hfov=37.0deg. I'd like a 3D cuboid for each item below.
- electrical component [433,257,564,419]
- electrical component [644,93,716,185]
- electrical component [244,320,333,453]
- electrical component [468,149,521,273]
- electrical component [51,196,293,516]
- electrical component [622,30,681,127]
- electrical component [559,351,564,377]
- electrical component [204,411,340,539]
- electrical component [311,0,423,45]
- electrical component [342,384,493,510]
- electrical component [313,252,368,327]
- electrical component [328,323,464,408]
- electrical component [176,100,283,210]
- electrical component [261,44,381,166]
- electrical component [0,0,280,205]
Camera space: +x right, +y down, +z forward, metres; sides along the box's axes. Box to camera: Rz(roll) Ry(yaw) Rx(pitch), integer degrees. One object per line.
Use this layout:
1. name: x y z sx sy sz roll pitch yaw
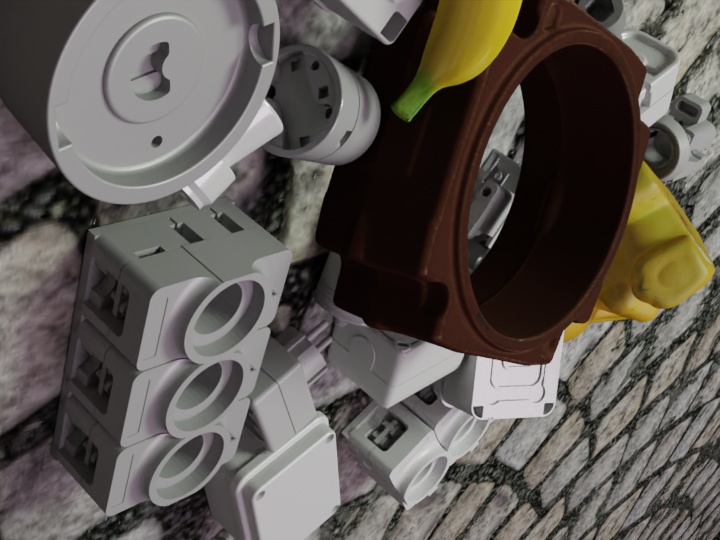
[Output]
1. electrical component: 0.103 0.049 0.796 0.078 0.057 0.113 1 99 -28
2. electrical component: 0.258 -0.106 0.906 0.057 0.058 0.078 -23 140 -45
3. electrical component: -0.047 0.061 0.667 0.077 0.047 0.065 -41 149 -20
4. electrical component: 0.082 -0.043 0.740 0.081 0.042 0.064 -57 150 8
5. electrical component: -0.098 0.048 0.563 0.089 0.062 0.150 -19 137 -45
6. electrical component: 0.184 -0.123 0.783 0.095 0.054 0.059 -37 148 -25
7. electrical component: 0.168 0.079 0.998 0.043 0.043 0.062 -32 145 -31
8. electrical component: -0.059 0.139 0.726 0.078 0.057 0.113 -36 148 -26
9. electrical component: 0.004 -0.172 0.469 0.108 0.056 0.109 -55 151 5
10. electrical component: 0.067 0.114 0.874 0.150 0.062 0.089 -44 150 -14
11. electrical component: 0.000 0.000 0.669 0.043 0.043 0.081 -14 134 -48
12. electrical component: 0.033 0.046 0.749 0.096 0.062 0.061 -24 140 -41
13. electrical component: -0.070 -0.061 0.499 0.055 0.045 0.045 -47 151 -8
14. electrical component: -0.022 -0.080 0.539 0.055 0.055 0.047 -59 154 12
15. electrical component: -0.092 -0.087 0.422 0.108 0.060 0.108 -35 147 -27
